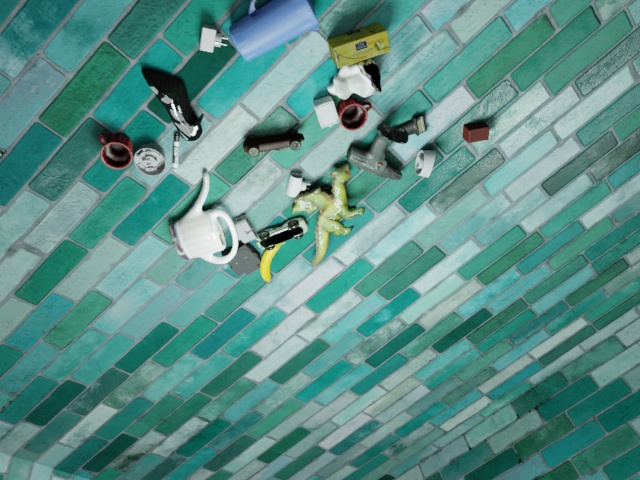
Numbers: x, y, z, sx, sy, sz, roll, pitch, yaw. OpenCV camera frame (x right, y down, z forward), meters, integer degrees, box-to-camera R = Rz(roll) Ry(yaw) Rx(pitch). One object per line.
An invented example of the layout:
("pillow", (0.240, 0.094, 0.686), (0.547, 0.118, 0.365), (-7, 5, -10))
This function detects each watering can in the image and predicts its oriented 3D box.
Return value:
("watering can", (-0.420, -0.059, 1.797), (0.224, 0.106, 0.342), (-17, 113, 1))

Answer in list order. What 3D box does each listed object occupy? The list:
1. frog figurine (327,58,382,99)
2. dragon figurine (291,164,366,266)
("frog figurine", (0.108, -0.503, 1.629), (0.158, 0.125, 0.136), (-14, 147, 43))
("dragon figurine", (0.006, -0.094, 1.867), (0.241, 0.124, 0.405), (29, 108, -23))
